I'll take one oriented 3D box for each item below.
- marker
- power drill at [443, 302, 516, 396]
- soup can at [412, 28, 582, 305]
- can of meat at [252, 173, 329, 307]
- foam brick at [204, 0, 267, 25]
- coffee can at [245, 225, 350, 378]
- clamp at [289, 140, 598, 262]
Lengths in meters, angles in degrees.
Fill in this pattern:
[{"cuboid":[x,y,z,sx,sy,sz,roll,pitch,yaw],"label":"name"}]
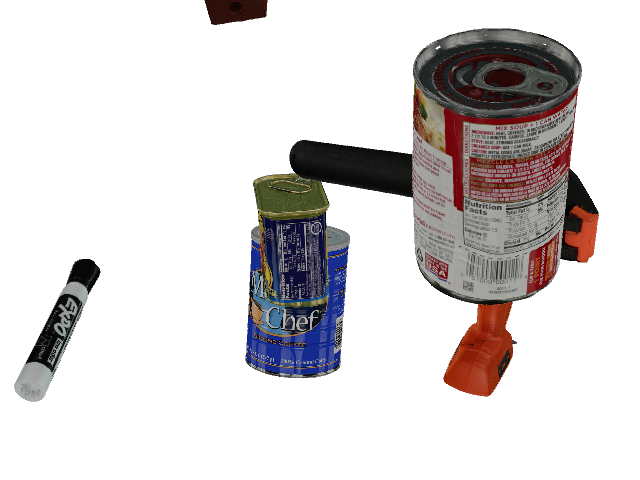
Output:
[{"cuboid":[-0.164,0.052,0.676,0.020,0.020,0.121,0,37,9],"label":"marker"},{"cuboid":[0.170,0.058,1.063,0.057,0.188,0.184,18,29,18],"label":"power drill"},{"cuboid":[0.075,-0.031,0.464,0.068,0.102,0.068,-3,38,2],"label":"soup can"},{"cuboid":[-0.024,-0.001,0.885,0.057,0.084,0.102,-5,21,-5],"label":"can of meat"},{"cuboid":[-0.080,-0.240,0.953,0.053,0.051,0.078,-8,-41,6],"label":"foam brick"},{"cuboid":[-0.025,0.060,1.115,0.103,0.140,0.103,3,14,-1],"label":"coffee can"},{"cuboid":[0.088,-0.038,0.684,0.164,0.036,0.210,-15,31,-22],"label":"clamp"}]
